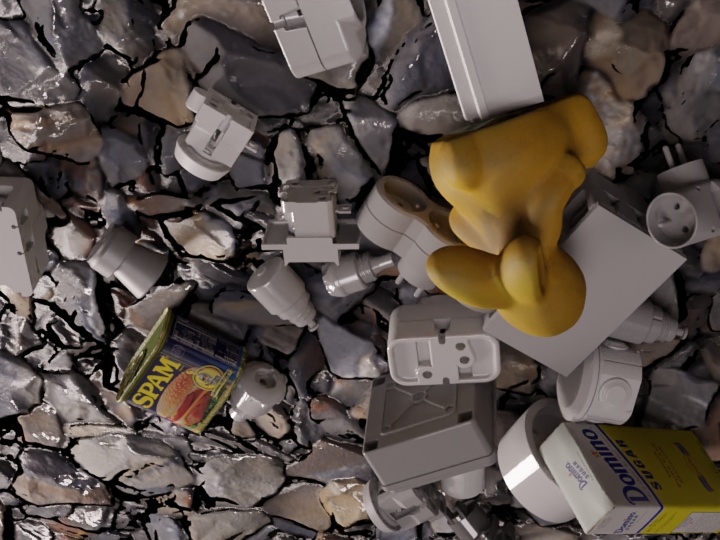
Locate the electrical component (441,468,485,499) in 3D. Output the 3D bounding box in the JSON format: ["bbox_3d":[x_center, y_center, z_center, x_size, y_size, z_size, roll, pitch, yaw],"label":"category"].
[{"bbox_3d":[0.098,0.175,1.030,0.043,0.043,0.081,-1,125,6],"label":"electrical component"}]

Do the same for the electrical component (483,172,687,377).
[{"bbox_3d":[0.180,0.003,0.887,0.089,0.061,0.150,29,123,-15],"label":"electrical component"}]

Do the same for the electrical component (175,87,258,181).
[{"bbox_3d":[-0.115,-0.104,0.848,0.066,0.048,0.055,29,115,-15],"label":"electrical component"}]

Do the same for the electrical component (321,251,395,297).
[{"bbox_3d":[0.000,0.000,0.919,0.061,0.035,0.035,-19,122,14],"label":"electrical component"}]

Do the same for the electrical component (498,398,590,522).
[{"bbox_3d":[0.177,0.180,0.990,0.108,0.108,0.060,29,130,-15],"label":"electrical component"}]

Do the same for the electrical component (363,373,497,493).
[{"bbox_3d":[0.064,0.133,0.963,0.109,0.108,0.056,-20,119,18],"label":"electrical component"}]

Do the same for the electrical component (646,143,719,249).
[{"bbox_3d":[0.255,-0.061,0.835,0.043,0.077,0.079,-24,82,47],"label":"electrical component"}]

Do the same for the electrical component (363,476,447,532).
[{"bbox_3d":[0.040,0.223,1.062,0.057,0.058,0.078,-31,118,21],"label":"electrical component"}]

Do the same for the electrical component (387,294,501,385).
[{"bbox_3d":[0.074,0.060,0.940,0.095,0.059,0.053,-3,125,8],"label":"electrical component"}]

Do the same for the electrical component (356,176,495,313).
[{"bbox_3d":[0.055,-0.009,0.879,0.138,0.052,0.073,35,123,3],"label":"electrical component"}]

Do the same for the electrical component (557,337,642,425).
[{"bbox_3d":[0.208,0.095,0.941,0.051,0.080,0.080,11,126,-9],"label":"electrical component"}]

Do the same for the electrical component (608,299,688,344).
[{"bbox_3d":[0.243,0.044,0.925,0.078,0.040,0.040,15,125,-6],"label":"electrical component"}]

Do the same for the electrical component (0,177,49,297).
[{"bbox_3d":[-0.299,-0.031,0.910,0.050,0.055,0.089,2,126,3],"label":"electrical component"}]

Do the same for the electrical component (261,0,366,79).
[{"bbox_3d":[-0.032,-0.193,0.771,0.059,0.053,0.095,-14,123,15],"label":"electrical component"}]

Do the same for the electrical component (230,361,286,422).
[{"bbox_3d":[-0.101,0.119,1.007,0.048,0.048,0.062,27,130,-14],"label":"electrical component"}]

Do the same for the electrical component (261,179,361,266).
[{"bbox_3d":[-0.040,-0.041,0.889,0.081,0.042,0.063,-1,122,5],"label":"electrical component"}]

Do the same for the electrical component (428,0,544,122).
[{"bbox_3d":[0.087,-0.171,0.761,0.057,0.078,0.113,-15,123,12],"label":"electrical component"}]

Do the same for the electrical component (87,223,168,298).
[{"bbox_3d":[-0.200,-0.008,0.924,0.055,0.045,0.045,36,121,-19],"label":"electrical component"}]

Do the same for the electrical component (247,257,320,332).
[{"bbox_3d":[-0.064,0.024,0.938,0.040,0.040,0.078,-30,118,23],"label":"electrical component"}]
